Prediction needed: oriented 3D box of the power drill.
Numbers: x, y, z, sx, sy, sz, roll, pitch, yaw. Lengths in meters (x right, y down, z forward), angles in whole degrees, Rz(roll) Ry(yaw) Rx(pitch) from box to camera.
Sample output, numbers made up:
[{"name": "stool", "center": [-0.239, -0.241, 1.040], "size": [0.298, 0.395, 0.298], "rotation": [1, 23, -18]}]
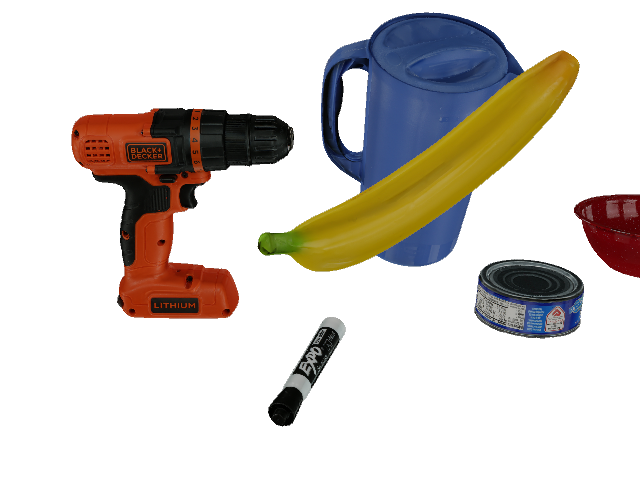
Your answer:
[{"name": "power drill", "center": [-0.112, -0.024, 0.919], "size": [0.184, 0.188, 0.057], "rotation": [1, 27, 4]}]

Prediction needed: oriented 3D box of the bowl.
[{"name": "bowl", "center": [0.331, -0.001, 1.055], "size": [0.162, 0.055, 0.162], "rotation": [1, 17, 0]}]

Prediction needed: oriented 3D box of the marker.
[{"name": "marker", "center": [-0.009, 0.090, 0.742], "size": [0.020, 0.020, 0.121], "rotation": [0, 26, 20]}]

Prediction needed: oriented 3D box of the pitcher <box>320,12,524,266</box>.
[{"name": "pitcher", "center": [0.091, -0.094, 1.062], "size": [0.144, 0.243, 0.149], "rotation": [-30, 54, -32]}]

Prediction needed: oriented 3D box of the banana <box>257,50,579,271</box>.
[{"name": "banana", "center": [0.059, -0.034, 0.593], "size": [0.198, 0.037, 0.069], "rotation": [-33, -12, -1]}]

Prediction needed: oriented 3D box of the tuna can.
[{"name": "tuna can", "center": [0.169, 0.046, 0.864], "size": [0.086, 0.034, 0.086], "rotation": [2, 21, -1]}]
